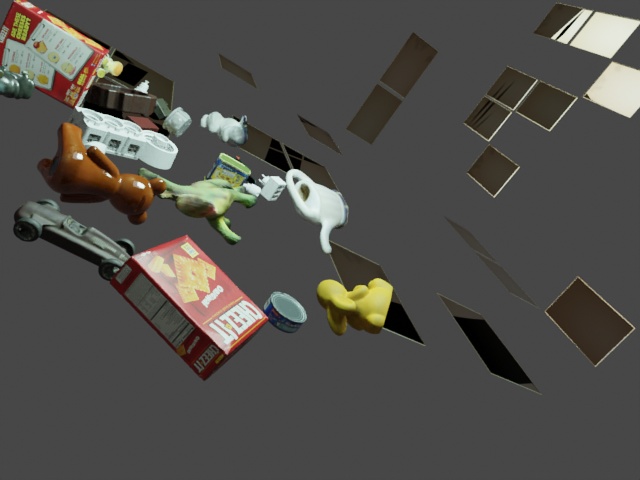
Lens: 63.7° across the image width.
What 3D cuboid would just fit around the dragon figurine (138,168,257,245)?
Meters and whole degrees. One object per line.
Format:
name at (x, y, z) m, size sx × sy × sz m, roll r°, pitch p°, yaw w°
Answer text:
dragon figurine at (-0.285, -0.111, 1.146) m, size 0.240 × 0.122 × 0.415 m, roll 27°, pitch 4°, yaw -34°

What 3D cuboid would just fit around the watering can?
watering can at (0.005, -0.081, 1.607) m, size 0.223 × 0.102 × 0.354 m, roll 14°, pitch 41°, yaw -49°

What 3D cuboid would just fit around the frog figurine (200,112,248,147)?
frog figurine at (-0.329, -0.378, 1.769) m, size 0.159 × 0.120 × 0.140 m, roll -5°, pitch 38°, yaw -6°
